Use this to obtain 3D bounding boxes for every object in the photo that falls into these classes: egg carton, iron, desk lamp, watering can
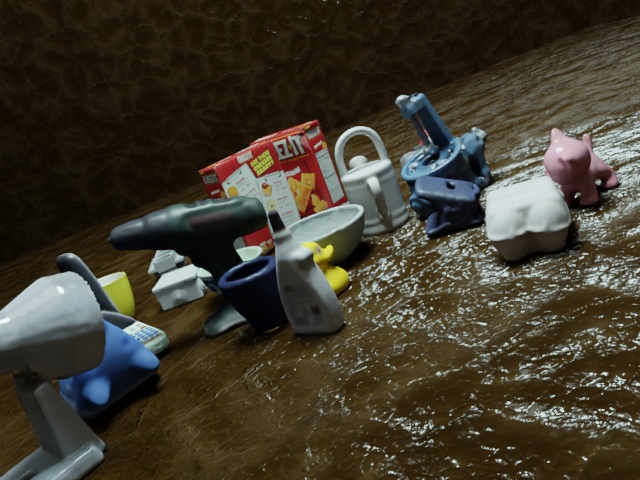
[{"bbox_3d":[0.278,-0.032,0.772,0.107,0.069,0.150,-16,17,19],"label":"egg carton"},{"bbox_3d":[-0.339,0.156,0.819,0.119,0.141,0.257,-34,20,-37],"label":"iron"},{"bbox_3d":[-0.321,0.165,0.631,0.117,0.214,0.204,-7,21,41],"label":"desk lamp"},{"bbox_3d":[0.087,-0.115,1.068,0.101,0.194,0.172,-27,17,-20],"label":"watering can"}]

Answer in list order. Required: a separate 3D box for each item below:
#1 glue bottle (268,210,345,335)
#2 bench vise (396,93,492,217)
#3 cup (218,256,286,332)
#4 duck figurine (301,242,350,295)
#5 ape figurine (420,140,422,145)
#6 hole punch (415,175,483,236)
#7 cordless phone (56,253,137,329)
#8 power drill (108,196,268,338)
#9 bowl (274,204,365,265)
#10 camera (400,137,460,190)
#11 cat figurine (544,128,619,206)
[{"bbox_3d":[-0.029,0.041,0.740,0.077,0.173,0.037,-8,21,39],"label":"glue bottle"},{"bbox_3d":[0.215,-0.177,1.057,0.121,0.220,0.208,-7,21,41],"label":"bench vise"},{"bbox_3d":[-0.091,0.080,0.834,0.092,0.095,0.117,-24,16,-10],"label":"cup"},{"bbox_3d":[-0.015,0.047,0.862,0.105,0.086,0.077,-25,16,-14],"label":"duck figurine"},{"bbox_3d":[0.265,-0.219,1.371,0.078,0.092,0.076,-26,16,-15],"label":"ape figurine"},{"bbox_3d":[0.213,-0.070,0.944,0.101,0.091,0.109,-16,17,18],"label":"hole punch"},{"bbox_3d":[-0.414,0.108,0.996,0.147,0.185,0.094,-11,19,32],"label":"cordless phone"},{"bbox_3d":[-0.174,0.036,0.879,0.230,0.209,0.075,-24,16,-11],"label":"power drill"},{"bbox_3d":[0.009,0.004,0.996,0.167,0.075,0.167,-20,16,6],"label":"bowl"},{"bbox_3d":[0.245,-0.164,1.198,0.143,0.101,0.137,-19,16,7],"label":"camera"},{"bbox_3d":[0.370,-0.112,0.830,0.128,0.118,0.067,-33,20,-36],"label":"cat figurine"}]
